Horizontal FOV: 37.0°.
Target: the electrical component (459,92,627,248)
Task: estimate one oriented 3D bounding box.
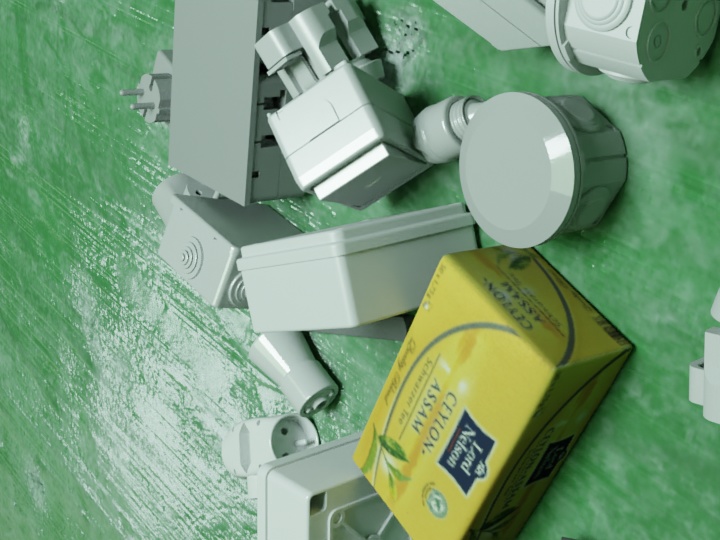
[{"bbox_3d":[0.095,-0.054,0.565,0.080,0.051,0.080,16,111,49],"label":"electrical component"}]

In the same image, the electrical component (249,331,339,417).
[{"bbox_3d":[-0.046,0.075,0.786,0.065,0.044,0.044,50,134,26],"label":"electrical component"}]

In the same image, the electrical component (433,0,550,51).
[{"bbox_3d":[0.080,-0.152,0.532,0.061,0.096,0.061,7,75,51],"label":"electrical component"}]

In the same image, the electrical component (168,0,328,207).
[{"bbox_3d":[-0.079,-0.152,0.755,0.105,0.060,0.186,29,120,45],"label":"electrical component"}]

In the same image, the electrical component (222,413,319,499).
[{"bbox_3d":[-0.068,0.154,0.824,0.077,0.043,0.079,-23,68,52],"label":"electrical component"}]

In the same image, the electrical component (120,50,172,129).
[{"bbox_3d":[-0.148,-0.134,0.835,0.065,0.077,0.047,50,134,33],"label":"electrical component"}]

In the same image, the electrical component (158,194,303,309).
[{"bbox_3d":[-0.085,-0.011,0.768,0.100,0.100,0.048,38,114,41],"label":"electrical component"}]

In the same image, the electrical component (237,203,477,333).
[{"bbox_3d":[0.000,0.000,0.653,0.109,0.109,0.056,-7,95,53],"label":"electrical component"}]

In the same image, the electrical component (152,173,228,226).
[{"bbox_3d":[-0.125,-0.048,0.854,0.077,0.043,0.079,56,137,27],"label":"electrical component"}]

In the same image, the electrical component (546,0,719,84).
[{"bbox_3d":[0.125,-0.124,0.486,0.051,0.080,0.080,27,119,40],"label":"electrical component"}]

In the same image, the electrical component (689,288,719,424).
[{"bbox_3d":[0.183,0.036,0.469,0.078,0.058,0.057,14,112,50],"label":"electrical component"}]

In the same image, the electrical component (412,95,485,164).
[{"bbox_3d":[0.059,-0.084,0.617,0.061,0.035,0.035,-19,83,50],"label":"electrical component"}]

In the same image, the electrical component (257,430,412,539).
[{"bbox_3d":[-0.010,0.171,0.707,0.056,0.109,0.108,18,113,46],"label":"electrical component"}]

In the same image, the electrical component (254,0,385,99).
[{"bbox_3d":[-0.021,-0.133,0.680,0.058,0.078,0.057,-26,96,51],"label":"electrical component"}]

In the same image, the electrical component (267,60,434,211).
[{"bbox_3d":[0.001,-0.074,0.652,0.062,0.096,0.061,-32,71,20],"label":"electrical component"}]
